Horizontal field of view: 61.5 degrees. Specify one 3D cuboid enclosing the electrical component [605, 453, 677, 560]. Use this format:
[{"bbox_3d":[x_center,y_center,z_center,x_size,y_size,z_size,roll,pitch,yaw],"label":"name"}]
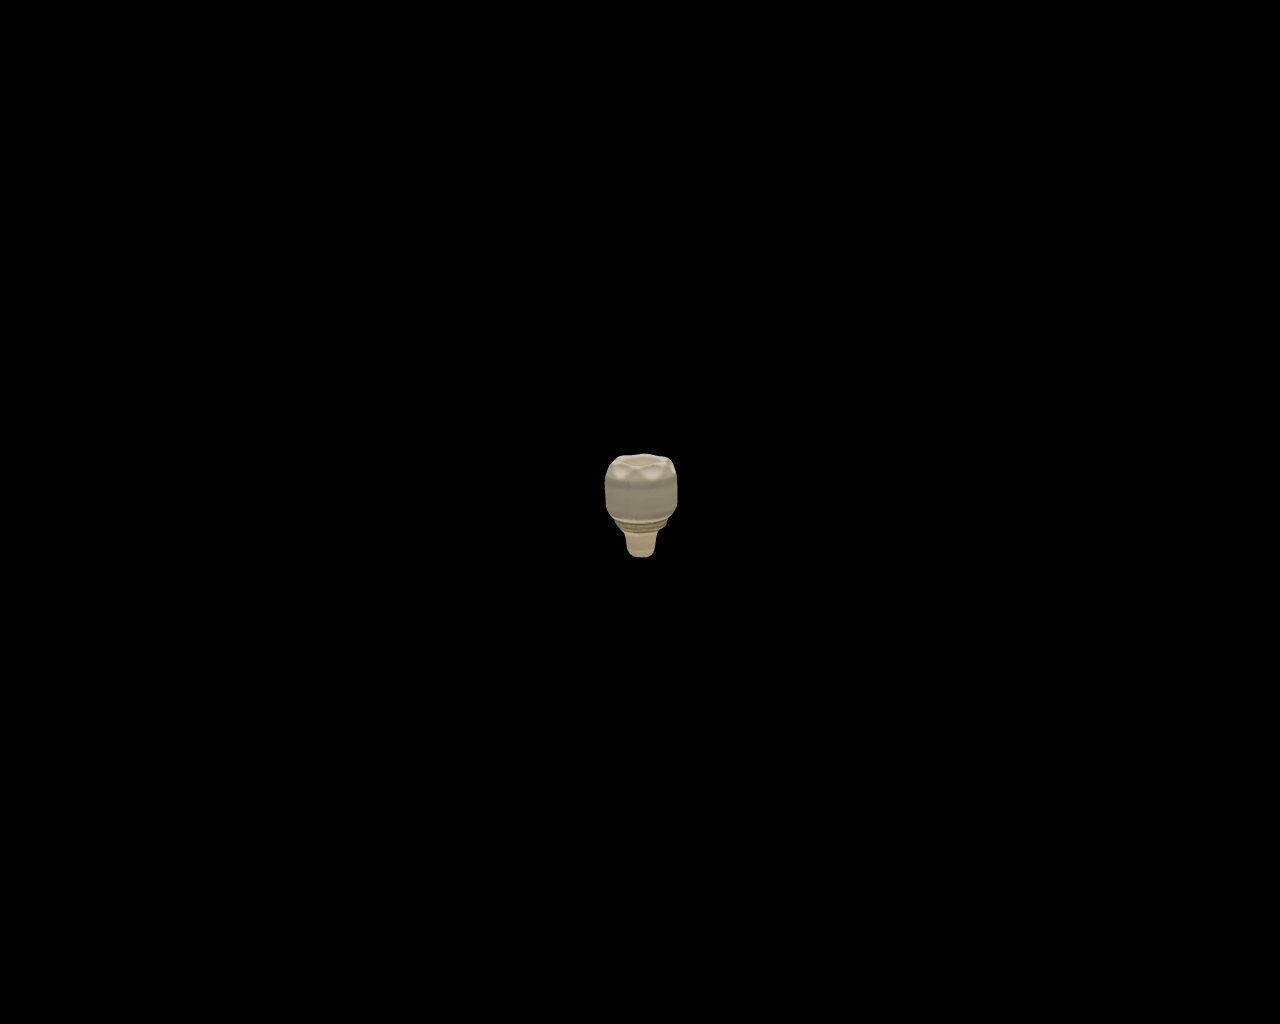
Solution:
[{"bbox_3d":[0.001,-0.003,0.650,0.043,0.062,0.043,0,15,0],"label":"electrical component"}]
